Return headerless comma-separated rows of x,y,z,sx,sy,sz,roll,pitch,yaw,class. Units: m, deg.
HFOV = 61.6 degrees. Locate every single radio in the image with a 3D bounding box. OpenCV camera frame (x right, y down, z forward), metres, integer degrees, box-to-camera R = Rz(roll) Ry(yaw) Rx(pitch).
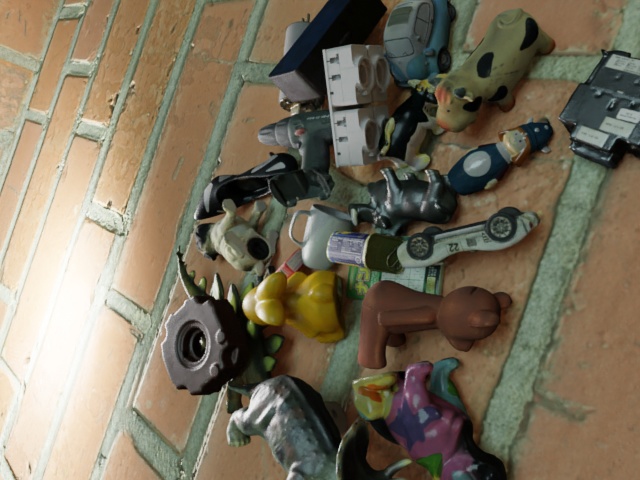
0.011,-0.361,0.994,0.229,0.073,0.131,-55,29,-15,radio

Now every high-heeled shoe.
-0.151,-0.094,1.098,0.249,0.086,0.145,-41,36,6,high-heeled shoe

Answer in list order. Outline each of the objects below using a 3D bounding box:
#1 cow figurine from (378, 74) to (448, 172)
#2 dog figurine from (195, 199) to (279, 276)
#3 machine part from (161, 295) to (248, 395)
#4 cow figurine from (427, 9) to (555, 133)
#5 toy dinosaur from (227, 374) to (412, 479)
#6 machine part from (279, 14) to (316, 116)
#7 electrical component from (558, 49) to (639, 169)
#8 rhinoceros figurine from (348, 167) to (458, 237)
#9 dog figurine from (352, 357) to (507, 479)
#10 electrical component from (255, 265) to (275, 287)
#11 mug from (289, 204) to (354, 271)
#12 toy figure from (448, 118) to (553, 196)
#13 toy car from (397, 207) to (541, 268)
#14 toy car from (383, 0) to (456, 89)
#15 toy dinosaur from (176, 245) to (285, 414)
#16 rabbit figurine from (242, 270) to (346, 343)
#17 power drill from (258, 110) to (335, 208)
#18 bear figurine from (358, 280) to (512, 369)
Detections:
0.154,-0.201,0.867,0.068,0.098,0.167,31,99,49,cow figurine
-0.184,0.021,1.115,0.190,0.121,0.172,-38,51,45,dog figurine
-0.212,0.188,0.964,0.179,0.056,0.179,-7,77,35,machine part
0.240,-0.242,0.782,0.195,0.127,0.086,-55,46,12,cow figurine
-0.031,0.272,0.769,0.405,0.131,0.192,39,108,43,toy dinosaur
-0.039,-0.350,1.095,0.079,0.079,0.243,-6,73,40,machine part
0.379,-0.163,0.682,0.115,0.058,0.134,40,105,43,electrical component
0.132,-0.059,0.867,0.190,0.073,0.112,-1,87,39,rhinoceros figurine
0.146,0.278,0.729,0.192,0.108,0.219,-26,64,33,dog figurine
-0.101,0.100,1.054,0.063,0.021,0.094,-32,59,32,electrical component
-0.002,-0.003,0.943,0.081,0.109,0.107,-136,61,-65,mug
0.261,-0.120,0.777,0.154,0.058,0.064,-34,96,28,toy figure
0.207,-0.002,0.762,0.202,0.073,0.056,-15,92,30,toy car
0.160,-0.345,0.901,0.109,0.103,0.161,12,87,42,toy car
-0.180,0.174,1.042,0.472,0.105,0.198,33,102,35,toy dinosaur
-0.051,0.111,0.891,0.173,0.162,0.122,-3,81,15,rabbit figurine
-0.032,-0.156,0.984,0.232,0.085,0.207,-8,41,23,power drill
0.160,0.120,0.758,0.196,0.120,0.131,7,109,25,bear figurine
